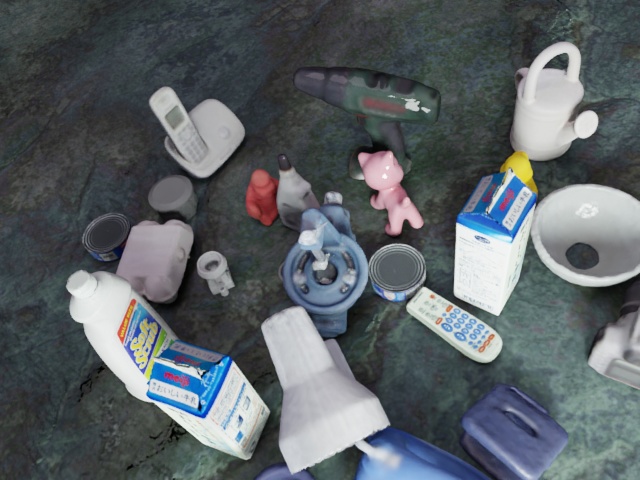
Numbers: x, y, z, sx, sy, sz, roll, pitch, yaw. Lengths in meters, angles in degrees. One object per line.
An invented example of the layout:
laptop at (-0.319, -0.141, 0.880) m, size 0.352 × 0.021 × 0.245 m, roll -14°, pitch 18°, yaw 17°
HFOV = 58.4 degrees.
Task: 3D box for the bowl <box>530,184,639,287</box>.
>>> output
bowl at (0.384, 0.004, 0.820) m, size 0.167 × 0.075 × 0.167 m, roll -5°, pitch 55°, yaw 8°

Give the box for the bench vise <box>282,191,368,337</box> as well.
bench vise at (-0.004, 0.006, 0.808) m, size 0.121 × 0.220 × 0.207 m, roll -16°, pitch 54°, yaw 1°

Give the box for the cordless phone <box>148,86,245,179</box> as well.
cordless phone at (-0.223, -0.215, 1.026) m, size 0.094 × 0.185 × 0.148 m, roll 24°, pitch 64°, yaw 25°

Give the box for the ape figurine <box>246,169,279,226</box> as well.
ape figurine at (-0.094, -0.082, 0.965) m, size 0.078 × 0.092 × 0.076 m, roll -21°, pitch 54°, yaw -3°

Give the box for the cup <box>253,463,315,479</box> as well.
cup at (-0.044, 0.329, 0.670) m, size 0.091 × 0.095 × 0.118 m, roll 36°, pitch 69°, yaw 30°

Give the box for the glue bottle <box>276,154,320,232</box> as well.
glue bottle at (-0.039, -0.073, 0.898) m, size 0.078 × 0.173 × 0.037 m, roll 21°, pitch 63°, yaw 24°

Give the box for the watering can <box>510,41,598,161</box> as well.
watering can at (0.368, -0.222, 0.905) m, size 0.101 × 0.194 × 0.172 m, roll -43°, pitch 58°, yaw -17°

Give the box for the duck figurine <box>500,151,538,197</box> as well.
duck figurine at (0.303, -0.091, 0.895) m, size 0.077 × 0.086 × 0.105 m, roll 14°, pitch 60°, yaw 20°

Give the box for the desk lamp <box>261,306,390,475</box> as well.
desk lamp at (-0.004, 0.184, 0.689) m, size 0.118 × 0.214 × 0.202 m, roll -25°, pitch 55°, yaw -6°

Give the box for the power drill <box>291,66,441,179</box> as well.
power drill at (0.080, -0.190, 0.933) m, size 0.229 × 0.209 × 0.075 m, roll 5°, pitch 57°, yaw 15°

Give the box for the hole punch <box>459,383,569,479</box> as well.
hole punch at (0.230, 0.229, 0.686) m, size 0.101 × 0.091 × 0.108 m, roll -42°, pitch 58°, yaw -17°

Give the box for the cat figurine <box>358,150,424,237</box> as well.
cat figurine at (0.111, -0.087, 0.912) m, size 0.067 × 0.118 × 0.127 m, roll -25°, pitch 55°, yaw -6°

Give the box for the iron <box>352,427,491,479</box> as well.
iron at (0.148, 0.288, 0.631) m, size 0.257 × 0.142 × 0.119 m, roll 18°, pitch 61°, yaw 22°

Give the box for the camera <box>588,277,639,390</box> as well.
camera at (0.430, 0.114, 0.719) m, size 0.142 × 0.101 × 0.137 m, roll 19°, pitch 62°, yaw 23°

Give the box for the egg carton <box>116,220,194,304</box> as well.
egg carton at (-0.266, 0.034, 0.934) m, size 0.107 × 0.069 × 0.150 m, roll -1°, pitch 56°, yaw 11°
